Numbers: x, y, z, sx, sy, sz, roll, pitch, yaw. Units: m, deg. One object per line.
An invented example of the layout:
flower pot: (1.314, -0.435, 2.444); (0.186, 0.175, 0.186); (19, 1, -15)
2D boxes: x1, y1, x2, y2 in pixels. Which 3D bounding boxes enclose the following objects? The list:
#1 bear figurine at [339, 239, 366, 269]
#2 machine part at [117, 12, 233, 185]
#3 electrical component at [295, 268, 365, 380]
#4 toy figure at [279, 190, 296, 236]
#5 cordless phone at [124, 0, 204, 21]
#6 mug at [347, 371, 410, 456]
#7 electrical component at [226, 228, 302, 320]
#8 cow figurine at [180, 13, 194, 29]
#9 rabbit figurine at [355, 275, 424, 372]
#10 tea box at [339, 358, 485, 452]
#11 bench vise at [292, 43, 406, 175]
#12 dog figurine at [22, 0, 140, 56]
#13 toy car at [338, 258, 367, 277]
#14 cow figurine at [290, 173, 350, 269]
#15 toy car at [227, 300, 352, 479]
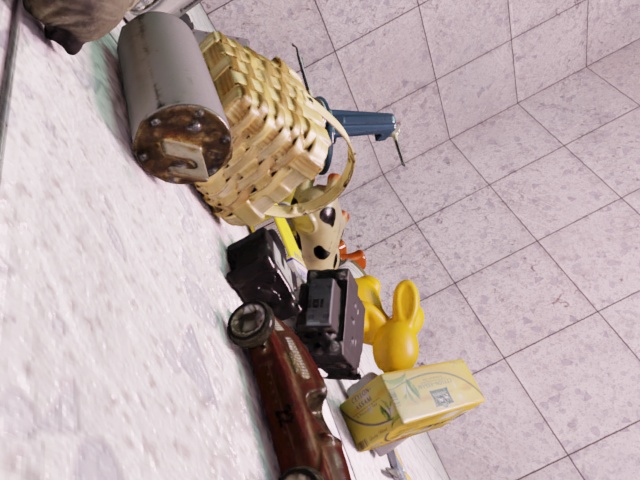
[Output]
bear figurine: (0.007, -0.027, 1.081); (0.120, 0.132, 0.195); (26, -53, 58)
machine part: (-0.129, -0.128, 0.466); (0.079, 0.079, 0.243); (59, 4, -49)
electrical component: (0.015, 0.101, 0.663); (0.134, 0.058, 0.115); (59, 30, -57)
toy figure: (-0.048, -0.096, 0.931); (0.089, 0.082, 0.180); (48, 44, -77)
cordless phone: (-0.187, -0.326, 0.578); (0.089, 0.146, 0.184); (54, -1, 8)
mug: (0.084, 0.250, 0.786); (0.107, 0.081, 0.109); (52, 13, 19)
electrical component: (-0.058, 0.028, 0.550); (0.074, 0.048, 0.119); (61, 3, -27)
cow figurine: (-0.225, -0.326, 0.750); (0.167, 0.068, 0.098); (-43, 111, -86)
rabbit figurine: (0.093, 0.140, 0.839); (0.173, 0.162, 0.121); (42, -20, 44)
tea box: (0.124, 0.216, 0.712); (0.169, 0.098, 0.068); (4, 50, -40)
bench vise: (0.016, -0.169, 0.801); (0.223, 0.241, 0.129); (132, -49, -67)
dog figurine: (-0.138, -0.225, 0.397); (0.121, 0.172, 0.191); (44, 8, -43)
toy car: (0.035, 0.081, 0.983); (0.109, 0.103, 0.161); (47, 3, 5)
cow figurine: (-0.002, -0.003, 0.853); (0.194, 0.086, 0.127); (78, 29, -54)
toy car: (-0.016, 0.127, 0.394); (0.089, 0.053, 0.202); (54, 9, -46)
